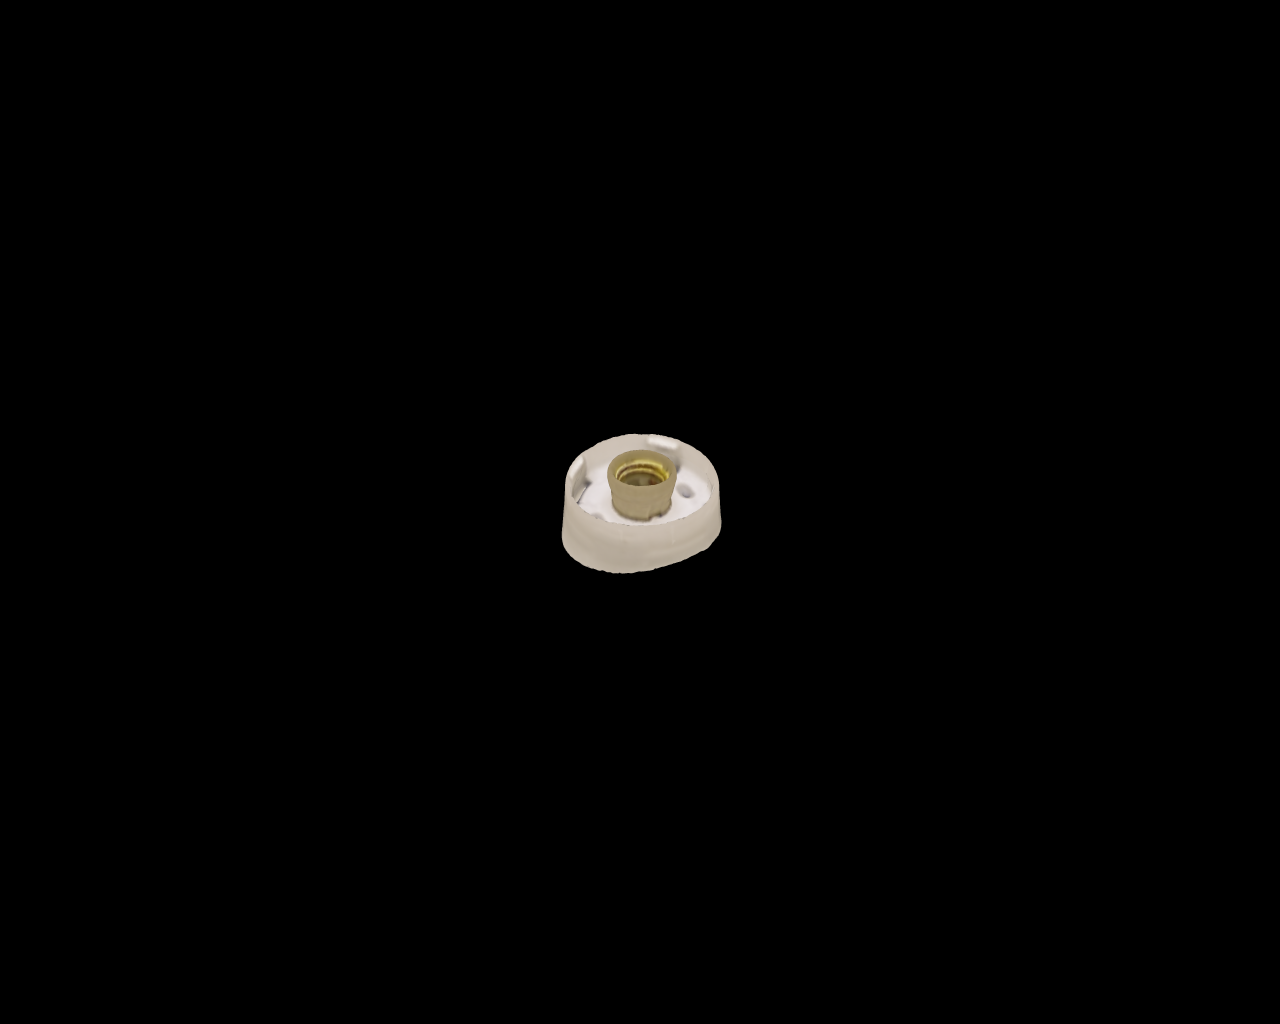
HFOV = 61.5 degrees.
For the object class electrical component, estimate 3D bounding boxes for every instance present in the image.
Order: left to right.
[{"bbox_3d":[0.001,-0.003,0.650,0.099,0.064,0.099,0,41,0],"label":"electrical component"}]
